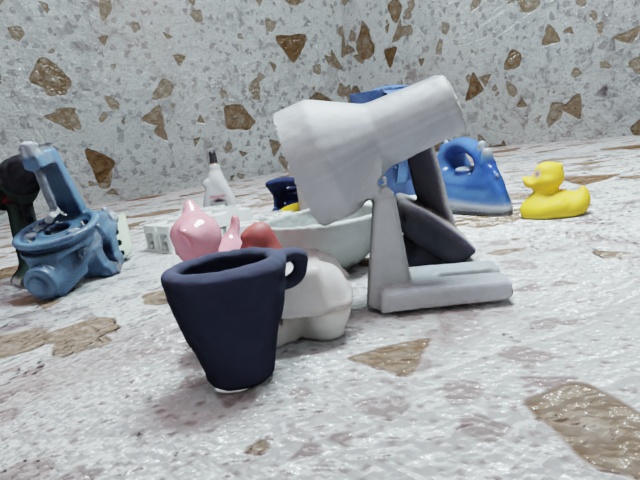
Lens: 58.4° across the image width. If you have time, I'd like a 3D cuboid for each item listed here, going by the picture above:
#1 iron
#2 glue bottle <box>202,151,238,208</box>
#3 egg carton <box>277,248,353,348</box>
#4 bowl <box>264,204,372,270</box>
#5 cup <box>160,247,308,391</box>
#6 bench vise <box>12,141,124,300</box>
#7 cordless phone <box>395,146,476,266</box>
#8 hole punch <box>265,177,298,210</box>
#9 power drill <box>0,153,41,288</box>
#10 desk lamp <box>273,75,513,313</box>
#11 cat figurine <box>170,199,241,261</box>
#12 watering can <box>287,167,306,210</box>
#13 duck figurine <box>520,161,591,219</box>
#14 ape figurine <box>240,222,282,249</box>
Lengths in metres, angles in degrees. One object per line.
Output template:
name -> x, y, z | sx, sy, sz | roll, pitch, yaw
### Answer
iron -> 0.281, -0.128, 1.066 | 0.119, 0.141, 0.258 | -10, 10, -11
glue bottle -> -0.221, -0.106, 1.238 | 0.078, 0.173, 0.037 | -9, 10, -6
egg carton -> -0.046, 0.054, 0.517 | 0.150, 0.069, 0.107 | -8, 10, -1
bowl -> 0.007, 0.003, 0.745 | 0.167, 0.075, 0.167 | -8, 10, 2
cup -> -0.054, 0.057, 0.433 | 0.118, 0.095, 0.091 | -15, 13, -36
bench vise -> -0.386, -0.038, 0.859 | 0.121, 0.220, 0.207 | -9, 10, -5
cordless phone -> 0.132, -0.066, 0.717 | 0.094, 0.185, 0.147 | -8, 10, 0
hole punch -> -0.068, -0.111, 1.379 | 0.108, 0.091, 0.101 | -3, 11, 23
power drill -> -0.475, -0.033, 0.930 | 0.076, 0.208, 0.228 | -17, 14, -41
desk lamp -> 0.068, -0.044, 0.561 | 0.203, 0.213, 0.118 | -7, 10, 6
cat figurine -> -0.141, 0.003, 0.735 | 0.067, 0.118, 0.128 | -1, 12, 34
watering can -> -0.010, -0.137, 1.188 | 0.172, 0.194, 0.101 | -1, 13, 34
duck figurine -> 0.366, -0.081, 0.898 | 0.104, 0.086, 0.078 | -2, 12, 28
ape figurine -> -0.063, 0.025, 0.623 | 0.076, 0.092, 0.078 | -8, 10, -1
